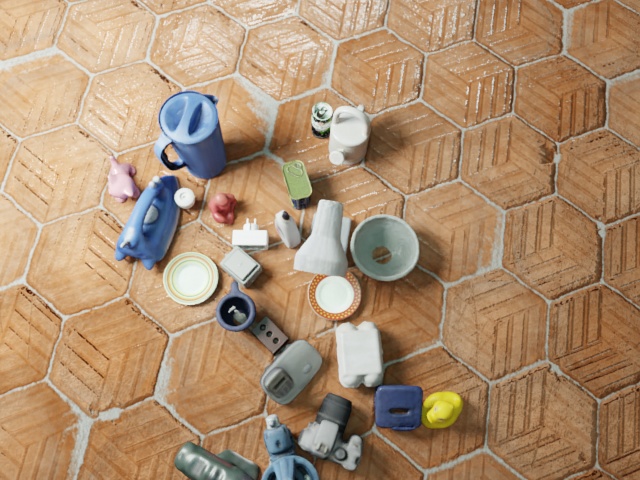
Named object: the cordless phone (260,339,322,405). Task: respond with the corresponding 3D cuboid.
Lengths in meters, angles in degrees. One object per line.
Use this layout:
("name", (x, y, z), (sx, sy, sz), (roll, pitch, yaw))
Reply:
("cordless phone", (-0.066, 0.283, 1.253), (0.094, 0.185, 0.148), (38, 76, 10))

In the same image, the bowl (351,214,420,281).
("bowl", (0.154, 0.026, 1.396), (0.167, 0.075, 0.167), (1, 73, -1))

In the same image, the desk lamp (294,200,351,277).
("desk lamp", (0.012, 0.005, 1.326), (0.118, 0.213, 0.203), (9, 73, 2))

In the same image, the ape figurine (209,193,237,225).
("ape figurine", (-0.240, -0.087, 1.410), (0.076, 0.092, 0.078), (41, 76, 10))

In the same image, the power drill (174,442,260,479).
("power drill", (-0.182, 0.489, 1.174), (0.229, 0.208, 0.076), (26, 74, 6))

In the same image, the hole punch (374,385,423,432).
("hole punch", (0.177, 0.375, 1.281), (0.108, 0.091, 0.101), (1, 73, -1))

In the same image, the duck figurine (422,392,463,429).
("duck figurine", (0.278, 0.381, 1.285), (0.104, 0.086, 0.077), (-27, 75, -9))

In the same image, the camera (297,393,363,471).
("camera", (0.036, 0.417, 1.259), (0.143, 0.101, 0.137), (21, 73, 5))

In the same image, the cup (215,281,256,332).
("cup", (-0.192, 0.161, 1.334), (0.091, 0.095, 0.118), (-6, 73, -3))

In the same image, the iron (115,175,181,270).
("iron", (-0.410, -0.068, 1.374), (0.118, 0.141, 0.258), (16, 73, 3))

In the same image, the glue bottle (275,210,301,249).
("glue bottle", (-0.080, -0.036, 1.357), (0.037, 0.173, 0.078), (-34, 77, -11))

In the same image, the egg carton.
("egg carton", (0.092, 0.265, 1.324), (0.107, 0.069, 0.150), (-4, 73, -3))

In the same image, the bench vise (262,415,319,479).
("bench vise", (-0.082, 0.474, 1.176), (0.121, 0.220, 0.207), (-34, 77, -11))

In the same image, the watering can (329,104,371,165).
("watering can", (0.075, -0.264, 1.421), (0.101, 0.194, 0.173), (2, 73, -1))

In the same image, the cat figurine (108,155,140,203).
("cat figurine", (-0.491, -0.147, 1.408), (0.067, 0.118, 0.128), (-19, 74, -7))
